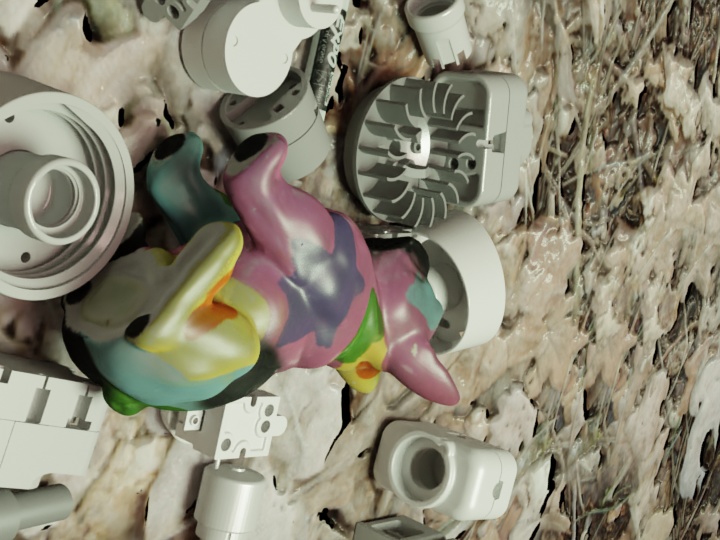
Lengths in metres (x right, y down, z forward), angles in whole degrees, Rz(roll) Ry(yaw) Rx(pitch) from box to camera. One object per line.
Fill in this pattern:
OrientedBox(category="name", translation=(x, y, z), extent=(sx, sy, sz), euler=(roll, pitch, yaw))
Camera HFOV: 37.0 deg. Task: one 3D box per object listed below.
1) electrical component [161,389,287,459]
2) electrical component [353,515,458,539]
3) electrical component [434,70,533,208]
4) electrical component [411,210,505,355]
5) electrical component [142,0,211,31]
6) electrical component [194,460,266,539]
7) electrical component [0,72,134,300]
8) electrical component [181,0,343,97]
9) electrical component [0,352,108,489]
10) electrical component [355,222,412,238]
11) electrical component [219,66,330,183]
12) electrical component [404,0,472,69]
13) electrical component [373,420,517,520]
OrientedBox(category="electrical component", translation=(-0.086, 0.086, 0.643), extent=(0.066, 0.055, 0.048), euler=(7, 97, -51))
OrientedBox(category="electrical component", translation=(0.064, 0.253, 0.803), extent=(0.062, 0.150, 0.089), euler=(4, 99, -50))
OrientedBox(category="electrical component", translation=(0.088, -0.098, 0.792), extent=(0.059, 0.054, 0.095), euler=(-13, 112, -48))
OrientedBox(category="electrical component", translation=(0.061, 0.010, 0.765), extent=(0.064, 0.099, 0.099), euler=(-19, 116, -39))
OrientedBox(category="electrical component", translation=(-0.083, -0.164, 0.565), extent=(0.048, 0.066, 0.055), euler=(44, 51, -6))
OrientedBox(category="electrical component", translation=(-0.085, 0.158, 0.680), extent=(0.040, 0.040, 0.078), euler=(9, 95, -51))
OrientedBox(category="electrical component", translation=(-0.158, -0.037, 0.511), extent=(0.108, 0.060, 0.108), euler=(-20, 117, -45))
OrientedBox(category="electrical component", translation=(-0.035, -0.156, 0.609), extent=(0.138, 0.074, 0.052), euler=(-58, 138, -19))
OrientedBox(category="electrical component", translation=(-0.178, 0.073, 0.533), extent=(0.089, 0.050, 0.055), euler=(21, 86, -51))
OrientedBox(category="electrical component", translation=(0.000, 0.000, 0.717), extent=(0.078, 0.058, 0.057), euler=(-5, 103, -49))
OrientedBox(category="electrical component", translation=(-0.048, -0.084, 0.634), extent=(0.055, 0.055, 0.047), euler=(-53, 140, -25))
OrientedBox(category="electrical component", translation=(0.056, -0.167, 0.742), extent=(0.040, 0.040, 0.046), euler=(-53, 141, -25))
OrientedBox(category="electrical component", translation=(0.060, 0.150, 0.808), extent=(0.059, 0.095, 0.053), euler=(14, 91, -51))
